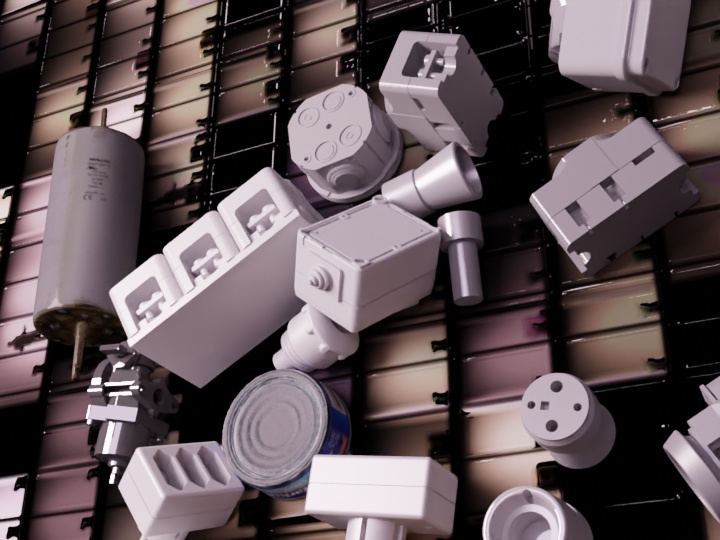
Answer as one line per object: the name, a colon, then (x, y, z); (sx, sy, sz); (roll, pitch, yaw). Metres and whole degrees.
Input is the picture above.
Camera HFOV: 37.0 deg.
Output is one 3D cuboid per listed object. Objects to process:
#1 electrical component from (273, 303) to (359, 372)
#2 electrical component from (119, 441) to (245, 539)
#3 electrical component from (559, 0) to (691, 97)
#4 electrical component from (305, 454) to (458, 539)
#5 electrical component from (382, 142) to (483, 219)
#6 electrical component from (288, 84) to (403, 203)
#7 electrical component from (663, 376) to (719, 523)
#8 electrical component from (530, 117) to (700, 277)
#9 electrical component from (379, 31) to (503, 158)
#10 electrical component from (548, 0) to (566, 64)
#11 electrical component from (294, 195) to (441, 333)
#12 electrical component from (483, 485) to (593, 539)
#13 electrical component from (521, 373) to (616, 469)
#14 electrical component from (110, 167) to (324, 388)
electrical component: (-0.035, 0.051, 0.755); (0.062, 0.048, 0.048); (-38, 51, 28)
electrical component: (-0.129, 0.163, 0.739); (0.047, 0.066, 0.076); (50, 123, 37)
electrical component: (0.180, -0.177, 0.714); (0.057, 0.078, 0.113); (9, 92, 35)
electrical component: (0.011, 0.158, 0.670); (0.083, 0.047, 0.075); (-4, 64, 27)
electrical component: (0.049, -0.058, 0.767); (0.065, 0.044, 0.044); (-25, 56, 21)
electrical component: (-0.012, -0.096, 0.812); (0.080, 0.051, 0.080); (-13, 60, 23)
electrical component: (0.205, 0.101, 0.588); (0.057, 0.058, 0.078); (-36, 53, 4)
electrical component: (0.162, -0.049, 0.694); (0.089, 0.050, 0.055); (-36, 54, 8)
electrical component: (0.056, -0.125, 0.766); (0.056, 0.089, 0.050); (12, 72, 33)
electrical component: (0.155, -0.174, 0.770); (0.040, 0.040, 0.046); (1, 71, 29)
electrical component: (0.000, 0.000, 0.728); (0.096, 0.061, 0.062); (-25, 44, -39)
electrical component: (0.102, 0.155, 0.622); (0.055, 0.047, 0.055); (-13, 60, 23)
electrical component: (0.124, 0.089, 0.639); (0.045, 0.055, 0.045); (-13, 60, 23)
electrical component: (-0.093, 0.005, 0.780); (0.150, 0.089, 0.061); (-37, 53, 7)
